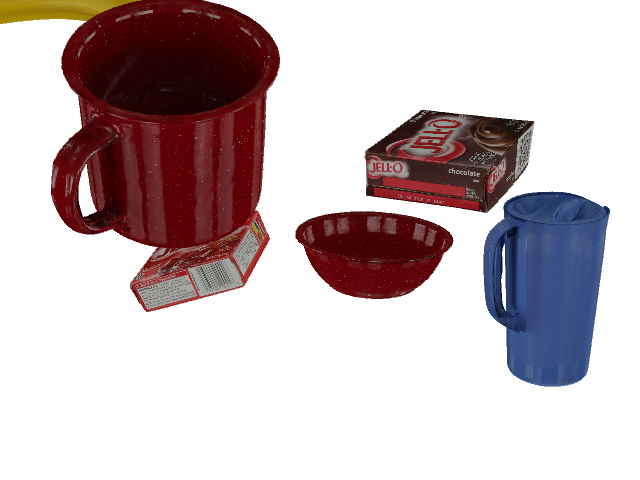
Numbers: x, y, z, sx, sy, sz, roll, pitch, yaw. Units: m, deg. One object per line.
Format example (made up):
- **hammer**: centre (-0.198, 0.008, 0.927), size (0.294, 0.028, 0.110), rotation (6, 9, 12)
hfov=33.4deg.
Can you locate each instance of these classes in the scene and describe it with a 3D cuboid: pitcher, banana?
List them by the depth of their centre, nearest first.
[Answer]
- **banana**: centre (-0.193, -0.181, 0.833), size (0.198, 0.069, 0.037), rotation (15, -38, 18)
- **pitcher**: centre (0.294, 0.066, 1.400), size (0.149, 0.243, 0.144), rotation (5, 21, 15)

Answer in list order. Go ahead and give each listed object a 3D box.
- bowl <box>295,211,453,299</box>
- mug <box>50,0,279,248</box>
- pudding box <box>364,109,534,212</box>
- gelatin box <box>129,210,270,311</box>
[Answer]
- **bowl**: centre (0.054, 0.019, 1.096), size (0.162, 0.055, 0.162), rotation (1, 18, -1)
- **mug**: centre (-0.073, -0.044, 0.478), size (0.093, 0.081, 0.117), rotation (27, 49, 21)
- **pudding box**: centre (0.093, -0.059, 0.760), size (0.090, 0.039, 0.113), rotation (10, 24, 24)
- **gelatin box**: centre (-0.090, 0.015, 0.805), size (0.089, 0.030, 0.073), rotation (-15, 23, 22)
